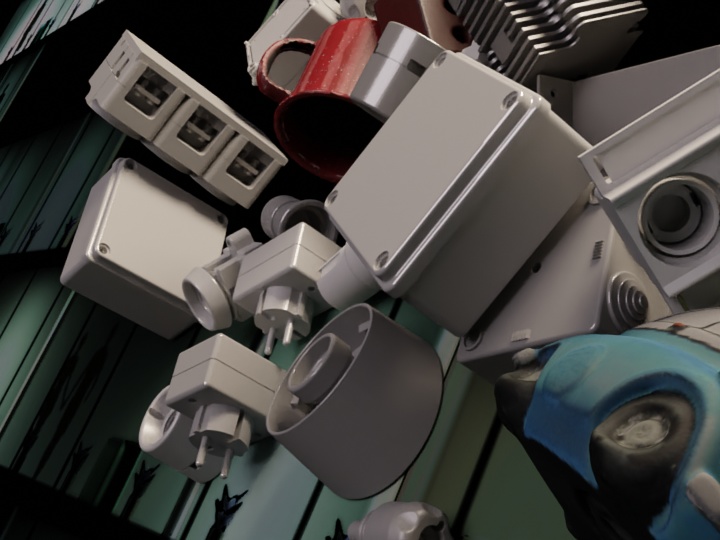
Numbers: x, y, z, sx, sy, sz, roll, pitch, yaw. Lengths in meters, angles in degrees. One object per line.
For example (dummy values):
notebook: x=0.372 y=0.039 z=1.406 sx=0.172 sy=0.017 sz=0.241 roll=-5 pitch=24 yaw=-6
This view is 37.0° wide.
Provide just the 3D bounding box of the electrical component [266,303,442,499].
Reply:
electrical component: x=-0.004 y=0.070 z=0.601 sx=0.099 sy=0.064 sz=0.099 roll=-45 pitch=17 yaw=18

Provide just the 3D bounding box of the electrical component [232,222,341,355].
electrical component: x=-0.048 y=0.021 z=0.708 sx=0.066 sy=0.047 sz=0.076 roll=-28 pitch=40 yaw=41

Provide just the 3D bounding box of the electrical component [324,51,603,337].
electrical component: x=0.045 y=-0.040 z=0.519 sx=0.108 sy=0.056 sz=0.108 roll=-51 pitch=26 yaw=8

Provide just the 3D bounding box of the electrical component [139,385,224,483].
electrical component: x=-0.115 y=0.108 z=0.720 sx=0.055 sy=0.047 sz=0.055 roll=-37 pitch=34 yaw=31

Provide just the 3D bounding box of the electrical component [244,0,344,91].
electrical component: x=-0.052 y=-0.184 z=0.905 sx=0.096 sy=0.061 sz=0.061 roll=-44 pitch=31 yaw=21

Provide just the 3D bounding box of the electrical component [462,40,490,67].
electrical component: x=0.064 y=-0.080 z=0.633 sx=0.050 sy=0.056 sz=0.089 roll=-14 pitch=49 yaw=50

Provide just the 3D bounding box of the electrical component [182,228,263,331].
electrical component: x=-0.092 y=0.012 z=0.761 sx=0.055 sy=0.066 sz=0.048 roll=-31 pitch=19 yaw=-26

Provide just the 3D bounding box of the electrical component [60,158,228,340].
electrical component: x=-0.171 y=-0.017 z=0.867 sx=0.056 sy=0.109 sz=0.108 roll=-34 pitch=36 yaw=39

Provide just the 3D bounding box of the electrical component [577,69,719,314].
electrical component: x=0.156 y=-0.044 z=0.420 sx=0.121 sy=0.078 sz=0.063 roll=-32 pitch=6 yaw=7

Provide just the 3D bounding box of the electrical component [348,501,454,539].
electrical component: x=0.016 y=0.129 z=0.519 sx=0.061 sy=0.035 sz=0.035 roll=-12 pitch=51 yaw=54

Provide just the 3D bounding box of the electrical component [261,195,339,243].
electrical component: x=-0.046 y=-0.032 z=0.767 sx=0.044 sy=0.044 sz=0.065 roll=-57 pitch=24 yaw=-2

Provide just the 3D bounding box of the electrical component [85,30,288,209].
electrical component: x=-0.145 y=-0.120 z=0.888 sx=0.061 sy=0.150 sz=0.089 roll=-51 pitch=29 yaw=7

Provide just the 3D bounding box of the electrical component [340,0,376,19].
electrical component: x=0.004 y=-0.217 z=0.874 sx=0.043 sy=0.043 sz=0.062 roll=-53 pitch=28 yaw=5

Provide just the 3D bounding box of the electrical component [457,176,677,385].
electrical component: x=0.097 y=0.010 z=0.501 sx=0.100 sy=0.048 sz=0.099 roll=-19 pitch=46 yaw=47

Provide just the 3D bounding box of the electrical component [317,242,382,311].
electrical component: x=0.000 y=0.000 z=0.667 sx=0.046 sy=0.040 sz=0.040 roll=-39 pitch=33 yaw=39

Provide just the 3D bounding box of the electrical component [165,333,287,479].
electrical component: x=-0.084 y=0.092 z=0.671 sx=0.047 sy=0.066 sz=0.076 roll=-27 pitch=40 yaw=42

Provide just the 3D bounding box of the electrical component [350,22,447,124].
electrical component: x=0.027 y=-0.102 z=0.595 sx=0.047 sy=0.055 sz=0.055 roll=-58 pitch=29 yaw=4
